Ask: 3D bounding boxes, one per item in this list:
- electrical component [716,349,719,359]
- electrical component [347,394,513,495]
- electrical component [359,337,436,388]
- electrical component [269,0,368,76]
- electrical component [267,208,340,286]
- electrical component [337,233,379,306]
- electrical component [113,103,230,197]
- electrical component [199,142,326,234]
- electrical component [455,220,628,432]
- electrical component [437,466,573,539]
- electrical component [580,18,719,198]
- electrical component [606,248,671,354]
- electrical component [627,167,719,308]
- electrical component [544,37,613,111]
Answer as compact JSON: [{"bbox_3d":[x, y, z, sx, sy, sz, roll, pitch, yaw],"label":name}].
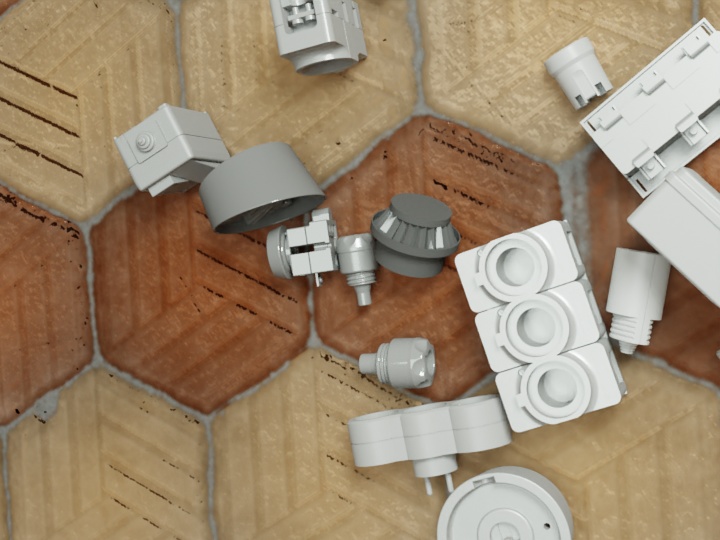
[{"bbox_3d":[0.304,0.079,0.819,0.045,0.045,0.055,-27,84,18],"label":"electrical component"},{"bbox_3d":[0.061,0.152,0.902,0.138,0.052,0.073,-12,88,20],"label":"electrical component"},{"bbox_3d":[0.031,0.079,0.915,0.062,0.043,0.043,-3,91,20],"label":"electrical component"},{"bbox_3d":[-0.033,-0.197,0.902,0.050,0.089,0.055,-11,88,19],"label":"electrical component"},{"bbox_3d":[-0.049,-0.018,0.938,0.055,0.048,0.066,-8,89,12],"label":"electrical component"},{"bbox_3d":[0.000,0.000,0.927,0.035,0.035,0.061,-8,92,19],"label":"electrical component"},{"bbox_3d":[-0.165,-0.102,0.948,0.062,0.096,0.061,-30,83,18],"label":"electrical component"},{"bbox_3d":[-0.086,-0.063,0.922,0.099,0.099,0.064,-34,75,17],"label":"electrical component"},{"bbox_3d":[0.145,0.044,0.864,0.089,0.062,0.150,-20,85,19],"label":"electrical component"},{"bbox_3d":[0.123,0.212,0.879,0.108,0.060,0.108,1,93,19],"label":"electrical component"},{"bbox_3d":[0.240,-0.124,0.824,0.121,0.063,0.078,-40,79,16],"label":"electrical component"},{"bbox_3d":[0.217,0.026,0.848,0.043,0.043,0.081,10,95,19],"label":"electrical component"},{"bbox_3d":[0.260,-0.021,0.797,0.108,0.109,0.056,45,108,12],"label":"electrical component"},{"bbox_3d":[0.175,-0.156,0.858,0.040,0.040,0.046,-31,88,18],"label":"electrical component"}]
